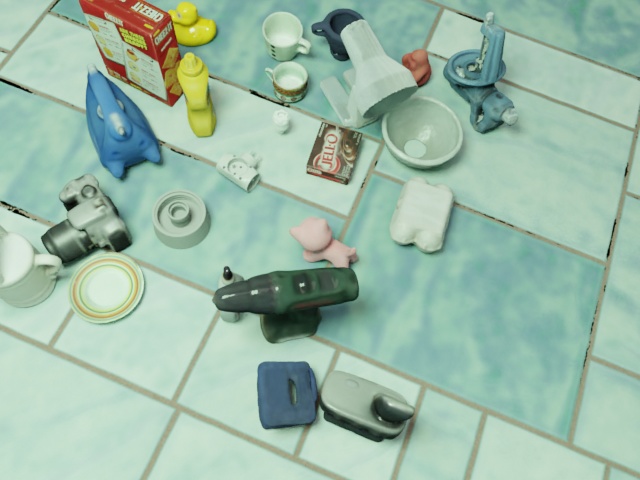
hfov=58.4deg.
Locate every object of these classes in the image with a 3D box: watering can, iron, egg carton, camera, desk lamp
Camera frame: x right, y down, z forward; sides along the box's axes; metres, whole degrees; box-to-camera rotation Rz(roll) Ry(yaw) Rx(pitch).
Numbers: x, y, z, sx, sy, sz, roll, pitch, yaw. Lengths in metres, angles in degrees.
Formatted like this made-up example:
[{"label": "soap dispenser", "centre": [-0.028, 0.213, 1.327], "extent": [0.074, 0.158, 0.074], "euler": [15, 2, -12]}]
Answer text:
[{"label": "watering can", "centre": [-0.524, 0.039, 0.939], "extent": [0.173, 0.194, 0.101], "euler": [-24, 70, -14]}, {"label": "iron", "centre": [-0.407, -0.256, 1.106], "extent": [0.119, 0.141, 0.258], "euler": [-26, 71, -15]}, {"label": "egg carton", "centre": [0.197, -0.051, 1.111], "extent": [0.107, 0.069, 0.150], "euler": [18, 66, 3]}, {"label": "camera", "centre": [-0.434, -0.032, 1.029], "extent": [0.137, 0.101, 0.143], "euler": [-33, 73, -17]}, {"label": "desk lamp", "centre": [0.089, -0.313, 1.136], "extent": [0.118, 0.213, 0.203], "euler": [-25, 71, -15]}]

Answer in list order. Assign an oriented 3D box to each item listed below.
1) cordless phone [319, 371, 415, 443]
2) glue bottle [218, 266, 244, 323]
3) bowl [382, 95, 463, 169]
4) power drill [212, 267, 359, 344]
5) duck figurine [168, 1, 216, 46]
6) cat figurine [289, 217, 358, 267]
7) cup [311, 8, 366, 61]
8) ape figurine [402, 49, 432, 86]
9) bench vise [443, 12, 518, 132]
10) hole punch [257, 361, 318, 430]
[{"label": "cordless phone", "centre": [0.076, 0.253, 0.905], "extent": [0.147, 0.185, 0.094], "euler": [18, 66, 3]}, {"label": "glue bottle", "centre": [-0.151, 0.081, 0.966], "extent": [0.037, 0.173, 0.078], "euler": [8, 66, -1]}, {"label": "bowl", "centre": [0.203, -0.209, 1.177], "extent": [0.167, 0.075, 0.167], "euler": [2, 67, -4]}, {"label": "power drill", "centre": [-0.054, 0.106, 0.944], "extent": [0.230, 0.208, 0.075], "euler": [-12, 68, -10]}, {"label": "duck figurine", "centre": [-0.280, -0.477, 1.243], "extent": [0.104, 0.086, 0.077], "euler": [0, 67, -5]}, {"label": "cat figurine", "centre": [0.010, 0.004, 1.044], "extent": [0.127, 0.118, 0.067], "euler": [26, 67, 6]}, {"label": "cup", "centre": [0.037, -0.440, 1.251], "extent": [0.118, 0.095, 0.091], "euler": [-4, 67, -6]}, {"label": "ape figurine", "centre": [0.209, -0.379, 1.241], "extent": [0.076, 0.092, 0.078], "euler": [10, 66, 0]}, {"label": "bench vise", "centre": [0.352, -0.342, 1.168], "extent": [0.207, 0.220, 0.122], "euler": [43, 70, 13]}, {"label": "hole punch", "centre": [-0.054, 0.252, 0.946], "extent": [0.101, 0.091, 0.108], "euler": [-6, 67, -7]}]
